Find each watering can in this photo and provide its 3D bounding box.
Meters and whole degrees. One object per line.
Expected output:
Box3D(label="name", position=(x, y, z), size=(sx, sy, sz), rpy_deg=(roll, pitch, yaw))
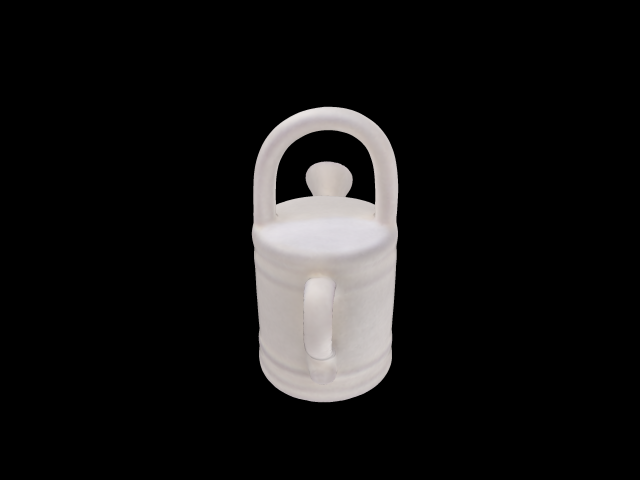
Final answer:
Box3D(label="watering can", position=(0.001, 0.001, 0.400), size=(0.101, 0.194, 0.172), rpy_deg=(-9, 29, -17))
